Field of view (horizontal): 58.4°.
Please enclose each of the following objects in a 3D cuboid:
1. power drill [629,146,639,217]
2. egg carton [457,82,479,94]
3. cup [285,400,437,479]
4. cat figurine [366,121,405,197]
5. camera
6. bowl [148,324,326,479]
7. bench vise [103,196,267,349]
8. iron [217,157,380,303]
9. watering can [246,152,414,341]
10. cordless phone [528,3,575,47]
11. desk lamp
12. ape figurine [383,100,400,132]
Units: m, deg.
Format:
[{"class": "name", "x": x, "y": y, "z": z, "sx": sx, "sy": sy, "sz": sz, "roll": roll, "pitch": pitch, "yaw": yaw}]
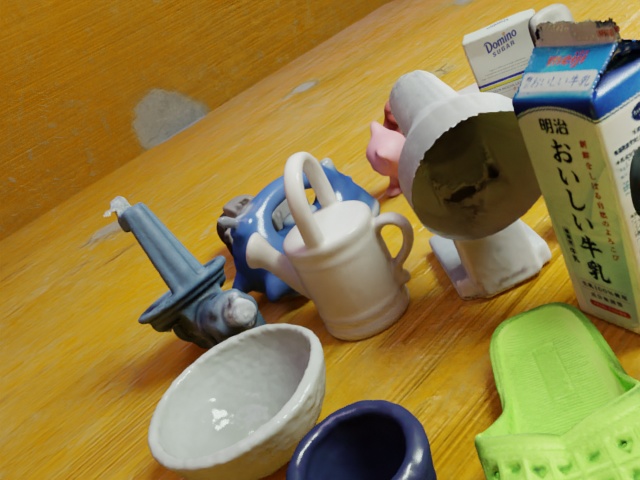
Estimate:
[{"class": "power drill", "x": 0.290, "y": -0.005, "z": 0.284, "sx": 0.228, "sy": 0.209, "sz": 0.076, "roll": -3, "pitch": 34, "yaw": 44}, {"class": "egg carton", "x": 0.235, "y": -0.197, "z": 0.912, "sx": 0.150, "sy": 0.069, "sz": 0.107, "roll": -26, "pitch": 24, "yaw": 4}, {"class": "cup", "x": 0.033, "y": 0.171, "z": 0.345, "sx": 0.091, "sy": 0.095, "sz": 0.118, "roll": -14, "pitch": 27, "yaw": 29}, {"class": "cat figurine", "x": 0.116, "y": -0.129, "z": 0.842, "sx": 0.067, "sy": 0.118, "sz": 0.128, "roll": -1, "pitch": 35, "yaw": 46}, {"class": "camera", "x": -0.101, "y": -0.032, "z": 0.897, "sx": 0.143, "sy": 0.101, "sz": 0.136, "roll": -38, "pitch": 26, "yaw": -23}, {"class": "bowl", "x": -0.060, "y": 0.154, "z": 0.505, "sx": 0.167, "sy": 0.075, "sz": 0.167, "roll": -23, "pitch": 24, "yaw": 11}, {"class": "bench vise", "x": -0.139, "y": 0.039, "z": 0.642, "sx": 0.206, "sy": 0.220, "sz": 0.122, "roll": -8, "pitch": 30, "yaw": 37}, {"class": "iron", "x": -0.021, "y": -0.033, "z": 0.762, "sx": 0.118, "sy": 0.142, "sz": 0.259, "roll": 0, "pitch": 36, "yaw": 47}, {"class": "watering can", "x": 0.005, "y": 0.003, "z": 0.593, "sx": 0.173, "sy": 0.194, "sz": 0.101, "roll": -26, "pitch": 24, "yaw": 4}, {"class": "cordless phone", "x": 0.327, "y": -0.203, "z": 0.678, "sx": 0.148, "sy": 0.185, "sz": 0.094, "roll": -32, "pitch": 24, "yaw": -9}, {"class": "desk lamp", "x": 0.134, "y": -0.050, "z": 0.538, "sx": 0.118, "sy": 0.214, "sz": 0.203, "roll": -26, "pitch": 24, "yaw": 5}, {"class": "ape figurine", "x": 0.137, "y": -0.200, "z": 0.996, "sx": 0.077, "sy": 0.092, "sz": 0.076, "roll": -23, "pitch": 24, "yaw": 10}]
